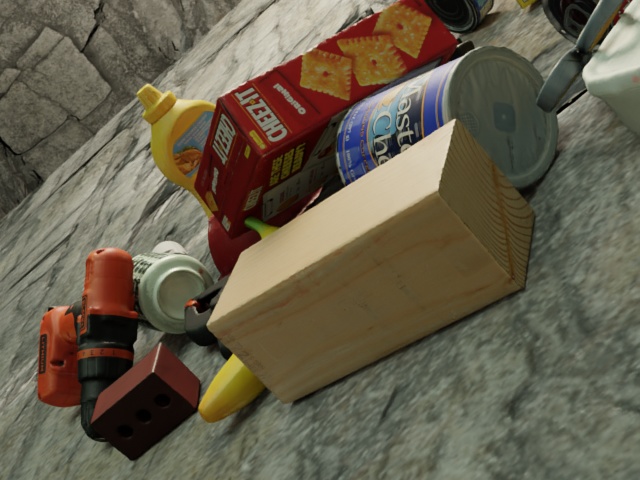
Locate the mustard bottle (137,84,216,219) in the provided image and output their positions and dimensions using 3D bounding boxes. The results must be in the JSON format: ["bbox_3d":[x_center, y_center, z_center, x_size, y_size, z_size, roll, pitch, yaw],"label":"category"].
[{"bbox_3d":[-0.126,-0.093,1.157,0.096,0.191,0.058,-50,19,-21],"label":"mustard bottle"}]

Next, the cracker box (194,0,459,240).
[{"bbox_3d":[0.001,-0.107,0.931,0.213,0.072,0.164,-31,-14,-24],"label":"cracker box"}]

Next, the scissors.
[{"bbox_3d":[0.193,-0.144,0.759,0.096,0.016,0.201,-61,-9,32],"label":"scissors"}]

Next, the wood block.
[{"bbox_3d":[0.033,0.020,0.729,0.206,0.090,0.090,-31,22,33],"label":"wood block"}]

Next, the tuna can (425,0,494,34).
[{"bbox_3d":[0.141,-0.262,1.140,0.033,0.086,0.086,-52,19,-19],"label":"tuna can"}]

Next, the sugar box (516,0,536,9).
[{"bbox_3d":[0.264,-0.302,1.036,0.177,0.048,0.093,-27,23,33],"label":"sugar box"}]

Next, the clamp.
[{"bbox_3d":[-0.080,0.067,0.950,0.172,0.039,0.120,-23,21,53],"label":"clamp"}]

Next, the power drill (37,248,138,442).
[{"bbox_3d":[-0.231,0.116,1.060,0.188,0.057,0.184,-30,55,56],"label":"power drill"}]

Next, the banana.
[{"bbox_3d":[-0.043,0.060,0.853,0.070,0.037,0.197,-8,47,23],"label":"banana"}]

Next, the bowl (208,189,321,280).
[{"bbox_3d":[-0.059,-0.031,1.053,0.162,0.055,0.162,-43,7,6],"label":"bowl"}]

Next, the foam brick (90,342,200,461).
[{"bbox_3d":[-0.147,0.138,0.910,0.078,0.053,0.051,-41,18,13],"label":"foam brick"}]

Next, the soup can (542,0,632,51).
[{"bbox_3d":[0.234,-0.210,0.851,0.102,0.068,0.069,-48,18,-14],"label":"soup can"}]

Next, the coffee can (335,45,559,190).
[{"bbox_3d":[0.091,-0.076,0.797,0.102,0.102,0.141,-53,20,-27],"label":"coffee can"}]
